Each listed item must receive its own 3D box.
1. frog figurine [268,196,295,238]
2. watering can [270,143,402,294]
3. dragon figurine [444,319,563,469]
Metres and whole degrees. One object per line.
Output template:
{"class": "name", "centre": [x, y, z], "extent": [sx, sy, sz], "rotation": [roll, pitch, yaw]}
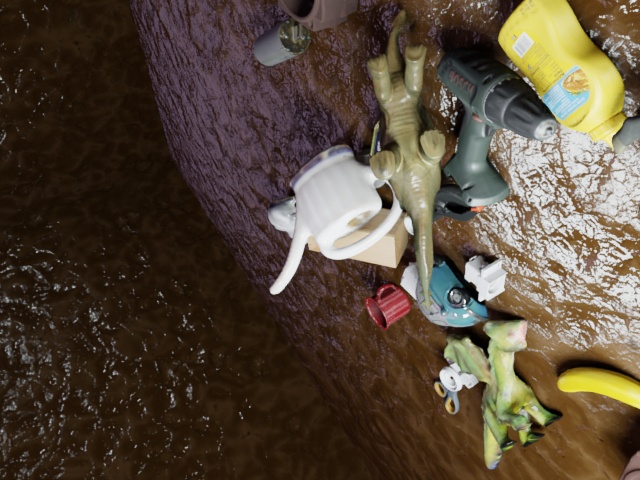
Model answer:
{"class": "frog figurine", "centre": [-0.097, -0.055, 1.647], "extent": [0.136, 0.124, 0.159], "rotation": [-13, 93, 50]}
{"class": "watering can", "centre": [0.003, -0.053, 1.051], "extent": [0.103, 0.345, 0.228], "rotation": [29, -148, -62]}
{"class": "dragon figurine", "centre": [0.335, 0.295, 1.033], "extent": [0.247, 0.123, 0.400], "rotation": [60, 154, 34]}
